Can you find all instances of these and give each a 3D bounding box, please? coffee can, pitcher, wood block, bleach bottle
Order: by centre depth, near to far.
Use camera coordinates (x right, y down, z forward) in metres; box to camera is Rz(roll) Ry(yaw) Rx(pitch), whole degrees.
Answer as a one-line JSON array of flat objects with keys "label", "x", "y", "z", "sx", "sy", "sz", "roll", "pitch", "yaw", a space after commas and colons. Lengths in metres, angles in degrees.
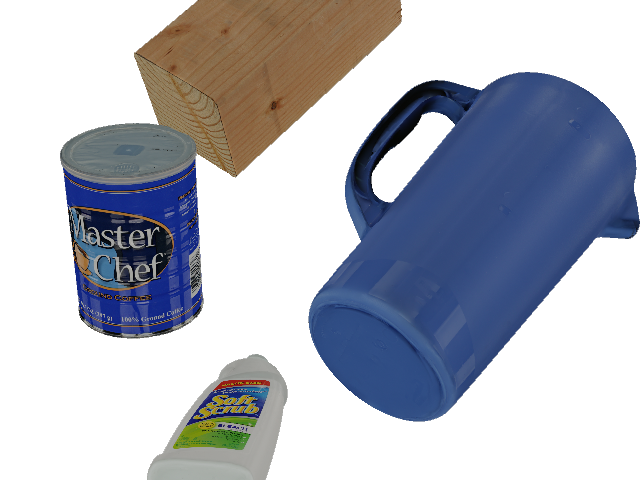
[{"label": "pitcher", "x": 0.093, "y": -0.004, "z": 0.717, "sx": 0.149, "sy": 0.145, "sz": 0.242, "roll": 5, "pitch": 40, "yaw": 44}, {"label": "coffee can", "x": -0.146, "y": -0.009, "z": 0.843, "sx": 0.103, "sy": 0.140, "sz": 0.103, "roll": 0, "pitch": 28, "yaw": 0}, {"label": "wood block", "x": -0.035, "y": -0.161, "z": 0.849, "sx": 0.090, "sy": 0.205, "sz": 0.091, "roll": 33, "pitch": -25, "yaw": 27}, {"label": "bleach bottle", "x": -0.091, "y": 0.179, "z": 1.049, "sx": 0.102, "sy": 0.068, "sz": 0.250, "roll": 1, "pitch": 20, "yaw": 5}]
